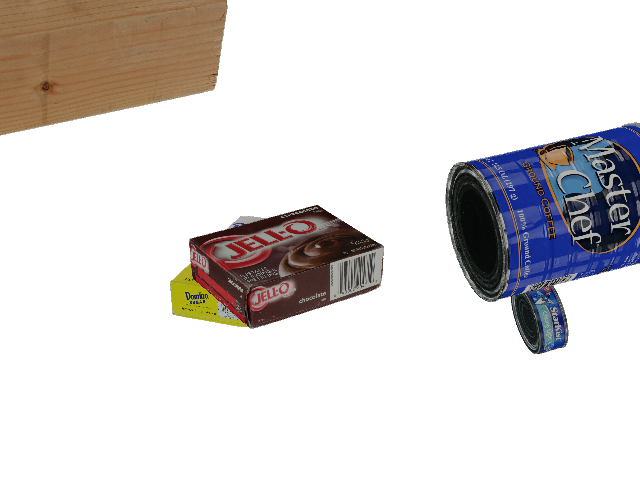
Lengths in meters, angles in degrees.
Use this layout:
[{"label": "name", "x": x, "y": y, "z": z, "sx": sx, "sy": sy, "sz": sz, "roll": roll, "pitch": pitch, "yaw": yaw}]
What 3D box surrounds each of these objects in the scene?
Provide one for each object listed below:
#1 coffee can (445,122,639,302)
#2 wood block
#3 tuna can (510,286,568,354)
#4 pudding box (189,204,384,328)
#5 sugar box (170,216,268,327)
[{"label": "coffee can", "x": 0.175, "y": -0.021, "z": 0.770, "sx": 0.140, "sy": 0.103, "sz": 0.103, "roll": -13, "pitch": 3, "yaw": -12}, {"label": "wood block", "x": -0.187, "y": -0.159, "z": 0.844, "sx": 0.205, "sy": 0.091, "sz": 0.090, "roll": -18, "pitch": 49, "yaw": -33}, {"label": "tuna can", "x": 0.247, "y": 0.085, "z": 1.209, "sx": 0.033, "sy": 0.086, "sz": 0.086, "roll": -15, "pitch": 2, "yaw": -7}, {"label": "pudding box", "x": -0.025, "y": 0.016, "z": 0.764, "sx": 0.113, "sy": 0.039, "sz": 0.090, "roll": -14, "pitch": 29, "yaw": -29}, {"label": "sugar box", "x": -0.079, "y": 0.028, "z": 1.140, "sx": 0.093, "sy": 0.048, "sz": 0.176, "roll": 8, "pitch": 29, "yaw": 18}]
